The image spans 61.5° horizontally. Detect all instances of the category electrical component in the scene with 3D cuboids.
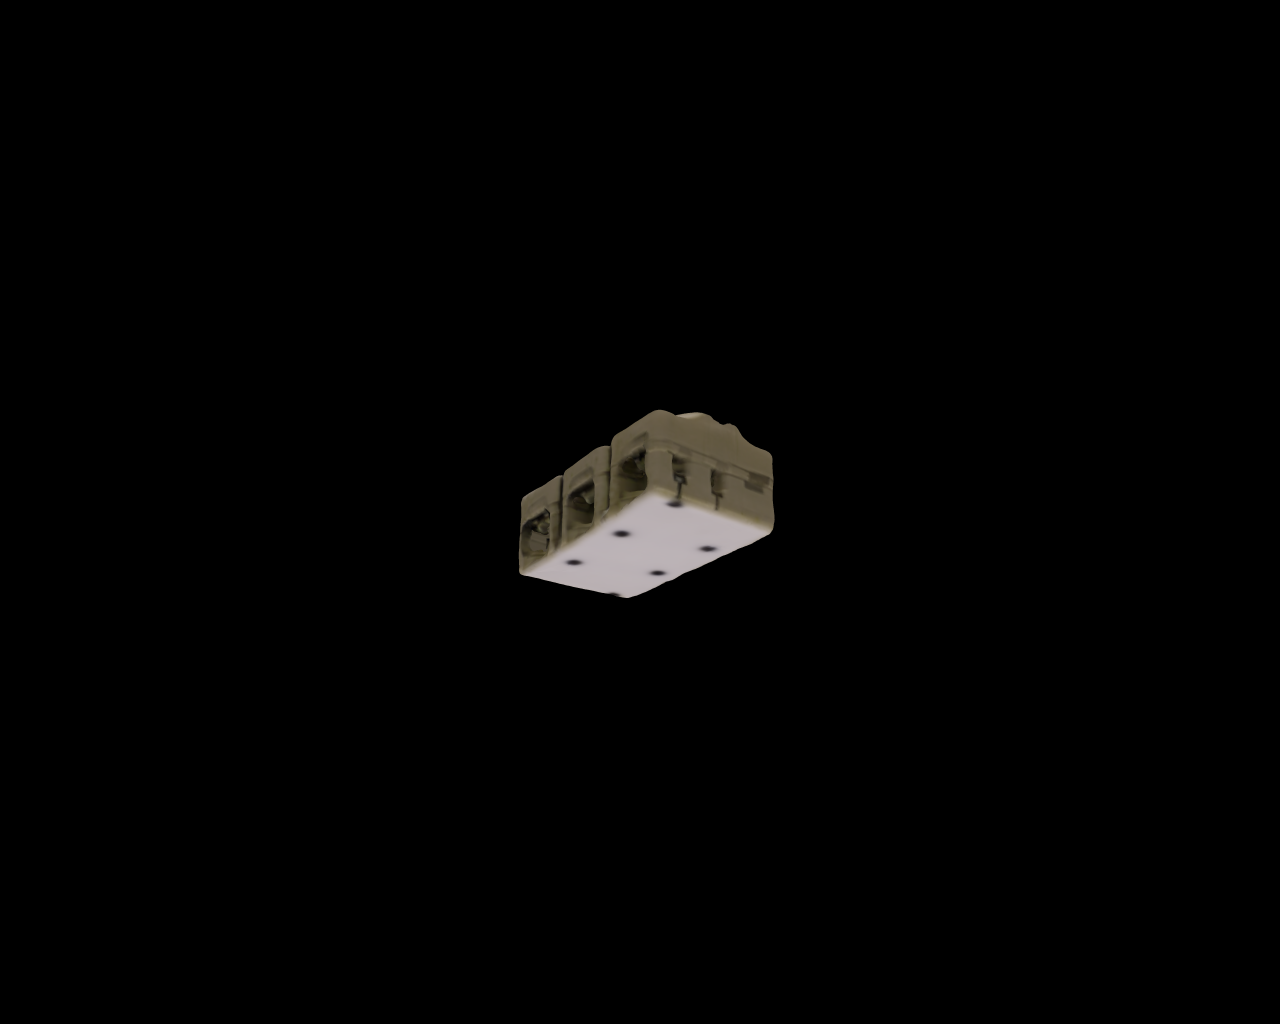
[{"bbox_3d":[0.001,-0.003,0.650,0.089,0.062,0.150,17,-29,-32],"label":"electrical component"}]
